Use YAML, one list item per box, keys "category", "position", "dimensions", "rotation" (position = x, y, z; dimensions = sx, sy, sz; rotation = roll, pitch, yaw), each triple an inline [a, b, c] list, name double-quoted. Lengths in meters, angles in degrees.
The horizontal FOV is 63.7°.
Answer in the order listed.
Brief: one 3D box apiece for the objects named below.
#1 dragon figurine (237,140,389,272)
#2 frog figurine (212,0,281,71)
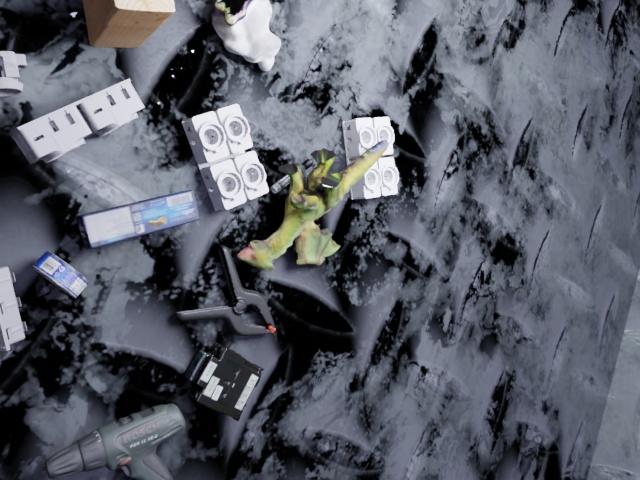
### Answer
- category: "dragon figurine"
  position: [0.003, -0.056, 1.116]
  dimensions: [0.415, 0.124, 0.237]
  rotation: [-25, 135, -32]
- category: "frog figurine"
  position: [-0.142, -0.429, 1.049]
  dimensions: [0.156, 0.123, 0.140]
  rotation: [62, 43, -60]
